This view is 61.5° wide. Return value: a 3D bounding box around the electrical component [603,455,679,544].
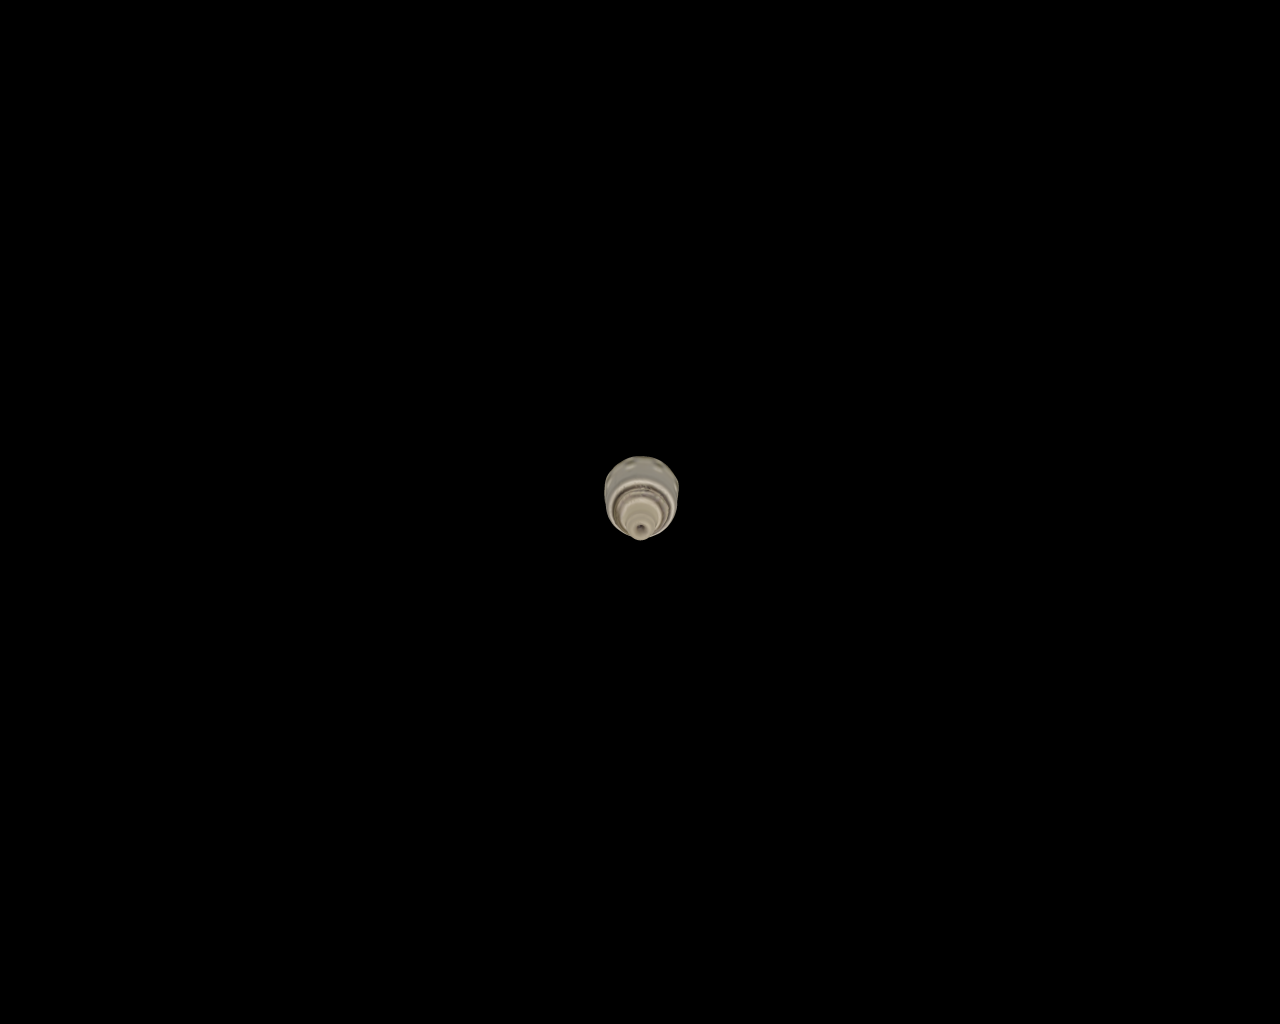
[{"bbox_3d":[0.001,-0.003,0.650,0.048,0.048,0.062,0,27,0],"label":"electrical component"}]
